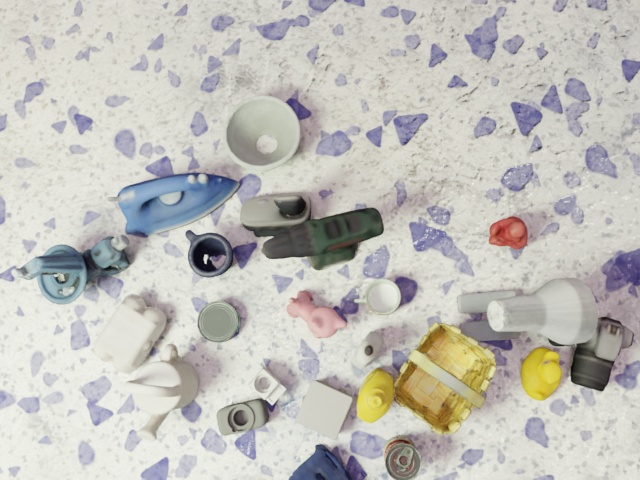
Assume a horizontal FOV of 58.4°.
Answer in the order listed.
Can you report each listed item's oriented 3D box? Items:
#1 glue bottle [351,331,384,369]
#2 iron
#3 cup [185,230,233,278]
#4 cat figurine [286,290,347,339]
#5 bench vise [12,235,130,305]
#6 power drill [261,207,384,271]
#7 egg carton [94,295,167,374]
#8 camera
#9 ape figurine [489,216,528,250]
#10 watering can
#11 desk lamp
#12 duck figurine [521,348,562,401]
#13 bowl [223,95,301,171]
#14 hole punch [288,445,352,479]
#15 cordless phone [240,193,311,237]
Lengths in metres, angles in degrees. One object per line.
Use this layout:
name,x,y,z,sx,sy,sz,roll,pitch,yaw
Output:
glue bottle,0.091,0.212,1.093,0.037,0.173,0.078,34,84,9
iron,-0.303,-0.100,1.188,0.258,0.141,0.118,-17,79,0
cup,-0.227,0.028,1.184,0.117,0.095,0.092,42,85,9
cat figurine,-0.010,0.152,1.138,0.127,0.118,0.067,35,84,9
bench vise,-0.494,0.039,1.135,0.121,0.220,0.207,41,85,10
power drill,0.010,0.004,1.117,0.229,0.208,0.075,-19,79,0
egg carton,-0.388,0.194,1.178,0.107,0.069,0.150,30,83,8
camera,0.517,0.214,1.104,0.143,0.101,0.137,17,81,6
ape figurine,0.388,-0.016,1.157,0.076,0.092,0.077,-42,80,-4
watering can,-0.304,0.290,1.093,0.101,0.194,0.173,-12,79,2
desk lamp,0.378,0.140,1.068,0.203,0.213,0.118,-5,80,3
duck figurine,0.437,0.261,1.109,0.077,0.086,0.105,17,81,6
bowl,-0.121,-0.220,1.232,0.167,0.075,0.167,-1,80,3
hole punch,0.002,0.463,1.096,0.101,0.091,0.108,-42,80,-4
cordless phone,-0.094,-0.066,1.147,0.147,0.185,0.094,-7,79,2
